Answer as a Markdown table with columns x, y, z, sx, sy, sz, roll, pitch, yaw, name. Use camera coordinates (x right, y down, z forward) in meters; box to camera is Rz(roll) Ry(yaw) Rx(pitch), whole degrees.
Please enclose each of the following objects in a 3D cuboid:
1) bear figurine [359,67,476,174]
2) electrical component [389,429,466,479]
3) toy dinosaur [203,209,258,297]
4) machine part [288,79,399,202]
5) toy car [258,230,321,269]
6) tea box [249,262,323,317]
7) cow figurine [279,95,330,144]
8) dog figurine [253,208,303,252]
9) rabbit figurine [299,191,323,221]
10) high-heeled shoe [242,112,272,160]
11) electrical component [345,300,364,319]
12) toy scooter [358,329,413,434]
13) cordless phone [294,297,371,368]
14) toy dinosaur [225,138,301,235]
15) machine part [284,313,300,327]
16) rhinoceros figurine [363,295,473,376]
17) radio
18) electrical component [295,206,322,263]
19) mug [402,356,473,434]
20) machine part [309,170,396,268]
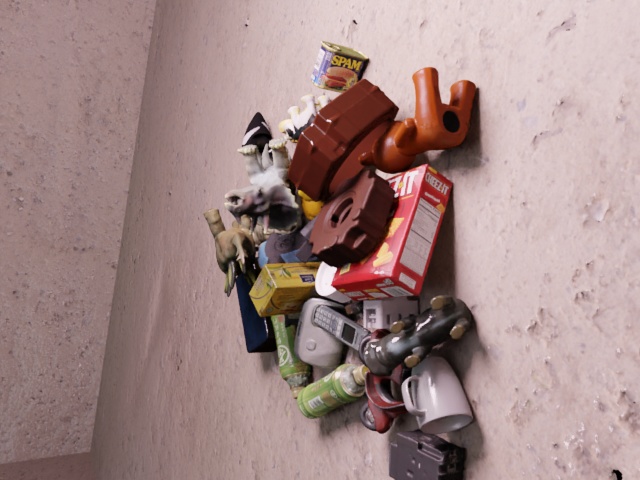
| x | y | z | sx | sy | sz | roll | pitch | yaw | name |
| --- | --- | --- | --- | --- | --- | --- | --- | --- | --- |
| 0.158 | -0.187 | 0.908 | 0.196 | 0.120 | 0.132 | -13 | 72 | 61 | bear figurine |
| 0.168 | 0.376 | 0.874 | 0.134 | 0.058 | 0.114 | -3 | 82 | 57 | electrical component |
| -0.190 | 0.023 | 1.214 | 0.471 | 0.105 | 0.198 | 125 | 131 | -79 | toy dinosaur |
| 0.044 | -0.175 | 0.982 | 0.087 | 0.201 | 0.201 | 42 | 149 | 11 | machine part |
| -0.053 | 0.038 | 1.208 | 0.109 | 0.162 | 0.102 | -100 | -10 | -50 | toy car |
| -0.051 | 0.102 | 1.139 | 0.098 | 0.169 | 0.068 | -59 | 46 | 33 | tea box |
| -0.037 | -0.266 | 1.264 | 0.167 | 0.068 | 0.098 | -25 | 71 | 55 | cow figurine |
| -0.120 | -0.009 | 1.347 | 0.190 | 0.121 | 0.172 | 111 | 152 | -46 | dog figurine |
| -0.008 | -0.116 | 1.160 | 0.173 | 0.122 | 0.162 | 105 | 150 | -52 | rabbit figurine |
| -0.133 | -0.230 | 1.397 | 0.145 | 0.086 | 0.248 | -12 | 81 | 54 | high-heeled shoe |
| 0.094 | 0.107 | 0.989 | 0.045 | 0.102 | 0.078 | -2 | 95 | 54 | electrical component |
| 0.131 | 0.246 | 0.931 | 0.135 | 0.075 | 0.183 | -6 | 79 | 49 | toy scooter |
| 0.036 | 0.205 | 1.082 | 0.184 | 0.088 | 0.146 | 25 | 107 | 49 | cordless phone |
| -0.105 | -0.126 | 1.202 | 0.405 | 0.131 | 0.192 | -74 | -25 | -77 | toy dinosaur |
| -0.050 | 0.135 | 1.236 | 0.039 | 0.084 | 0.139 | 83 | 178 | -54 | machine part |
| 0.150 | 0.152 | 0.854 | 0.190 | 0.112 | 0.073 | -36 | 81 | 16 | rhinoceros figurine |
| -0.150 | 0.169 | 1.380 | 0.131 | 0.073 | 0.230 | -48 | 46 | 45 | radio |
| -0.002 | -0.003 | 1.096 | 0.119 | 0.074 | 0.048 | -48 | 18 | -1 | electrical component |
| 0.174 | 0.239 | 0.844 | 0.080 | 0.109 | 0.107 | 121 | 151 | -42 | mug |
| 0.051 | -0.037 | 0.919 | 0.179 | 0.056 | 0.179 | -46 | 24 | 27 | machine part |
